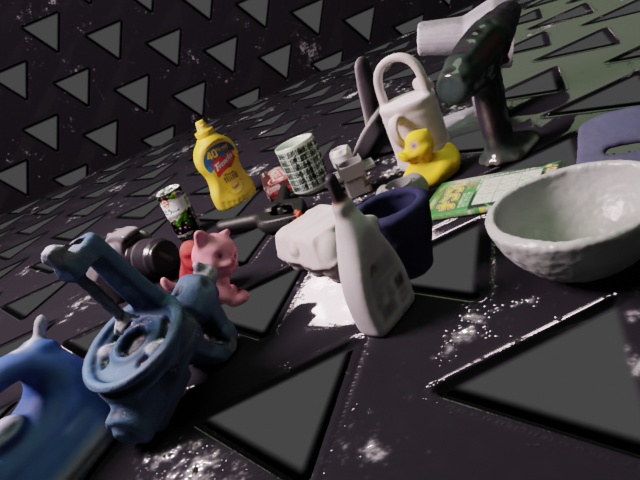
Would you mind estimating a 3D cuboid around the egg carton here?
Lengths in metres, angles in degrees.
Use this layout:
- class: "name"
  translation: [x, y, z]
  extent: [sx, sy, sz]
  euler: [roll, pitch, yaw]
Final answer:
- class: "egg carton"
  translation: [0.007, 0.003, 0.775]
  extent: [0.107, 0.069, 0.149]
  euler: [-35, 24, -26]

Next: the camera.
- class: "camera"
  translation: [-0.324, 0.033, 0.997]
  extent: [0.136, 0.101, 0.143]
  euler: [-5, 29, 39]

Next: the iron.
- class: "iron"
  translation: [-0.313, 0.196, 0.553]
  extent: [0.118, 0.142, 0.259]
  euler: [-12, 25, 28]

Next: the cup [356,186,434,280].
- class: "cup"
  translation: [0.084, -0.002, 0.673]
  extent: [0.117, 0.095, 0.092]
  euler: [-4, 29, 41]

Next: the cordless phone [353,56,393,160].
- class: "cordless phone"
  translation: [0.093, -0.267, 1.155]
  extent: [0.094, 0.185, 0.148]
  euler: [-14, 24, 23]

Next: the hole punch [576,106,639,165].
- class: "hole punch"
  translation: [0.336, -0.086, 0.617]
  extent: [0.108, 0.091, 0.101]
  euler: [-7, 27, 35]

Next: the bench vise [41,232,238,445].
- class: "bench vise"
  translation: [-0.194, 0.073, 0.612]
  extent: [0.121, 0.220, 0.207]
  euler: [-18, 23, 15]

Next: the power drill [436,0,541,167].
- class: "power drill"
  translation: [0.264, -0.230, 0.864]
  extent: [0.075, 0.209, 0.230]
  euler: [0, 32, 45]

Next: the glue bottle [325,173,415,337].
- class: "glue bottle"
  translation: [0.042, 0.010, 0.582]
  extent: [0.037, 0.173, 0.078]
  euler: [0, 31, 45]

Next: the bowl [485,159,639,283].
- class: "bowl"
  translation: [0.249, -0.009, 0.548]
  extent: [0.167, 0.075, 0.167]
  euler: [-20, 22, 9]

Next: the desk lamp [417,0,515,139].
- class: "desk lamp"
  translation: [0.270, -0.311, 1.039]
  extent: [0.202, 0.214, 0.118]
  euler: [-16, 23, 20]

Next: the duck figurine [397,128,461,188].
- class: "duck figurine"
  translation: [0.169, -0.136, 0.909]
  extent: [0.104, 0.086, 0.077]
  euler: [-28, 22, -11]

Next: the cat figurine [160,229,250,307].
- class: "cat figurine"
  translation: [-0.156, 0.043, 0.781]
  extent: [0.128, 0.118, 0.067]
  euler: [-34, 24, -25]

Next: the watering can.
- class: "watering can"
  translation: [0.155, -0.228, 0.990]
  extent: [0.100, 0.194, 0.173]
  euler: [-17, 23, 16]

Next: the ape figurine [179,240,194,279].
- class: "ape figurine"
  translation: [-0.177, 0.044, 0.835]
  extent: [0.078, 0.092, 0.076]
  euler: [-27, 22, -9]
